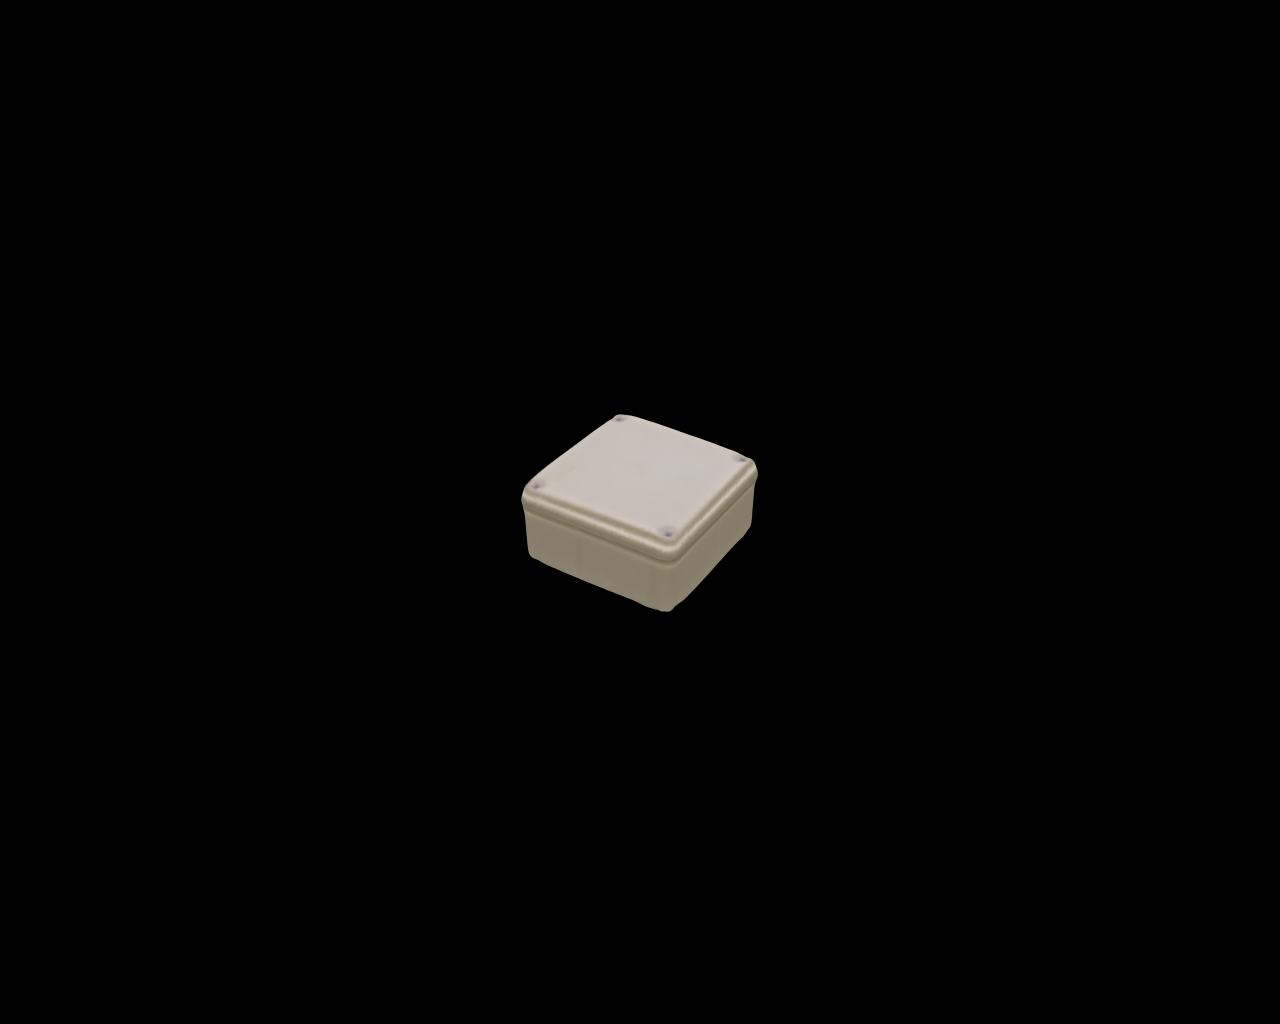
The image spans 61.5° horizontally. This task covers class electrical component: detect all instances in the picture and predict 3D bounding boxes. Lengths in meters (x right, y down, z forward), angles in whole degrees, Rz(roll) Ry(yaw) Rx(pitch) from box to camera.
[{"bbox_3d":[0.001,-0.003,0.650,0.109,0.056,0.109,21,41,26],"label":"electrical component"}]
